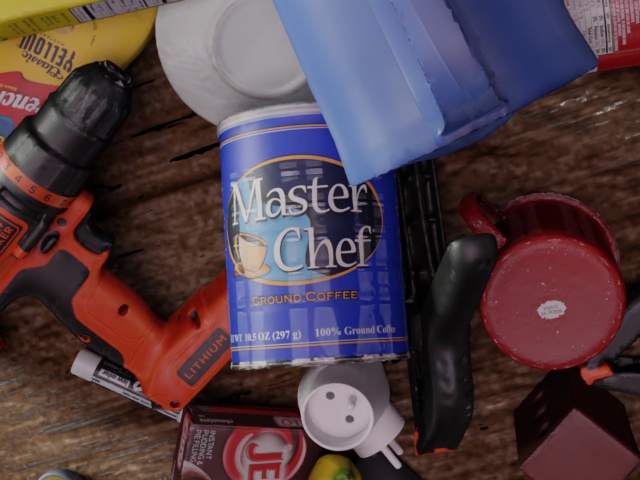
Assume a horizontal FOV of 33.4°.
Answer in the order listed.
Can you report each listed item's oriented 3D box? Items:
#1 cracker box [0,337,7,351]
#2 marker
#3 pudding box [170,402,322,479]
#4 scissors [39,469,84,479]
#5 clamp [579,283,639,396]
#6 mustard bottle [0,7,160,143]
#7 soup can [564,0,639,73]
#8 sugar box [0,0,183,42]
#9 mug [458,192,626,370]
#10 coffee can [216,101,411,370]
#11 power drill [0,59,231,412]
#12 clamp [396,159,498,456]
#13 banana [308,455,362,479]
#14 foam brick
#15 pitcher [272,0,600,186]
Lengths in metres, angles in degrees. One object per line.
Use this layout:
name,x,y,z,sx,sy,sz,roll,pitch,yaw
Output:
cracker box,-0.315,0.038,0.632,0.213,0.164,0.072,42,105,-4
marker,-0.109,0.106,0.717,0.121,0.020,0.020,25,107,1
pudding box,-0.053,0.164,0.699,0.090,0.039,0.113,6,109,-17
scissors,-0.162,0.243,0.763,0.096,0.016,0.201,-40,96,16
clamp,0.244,0.057,0.642,0.172,0.039,0.120,-31,93,19
mustard bottle,-0.174,-0.089,0.654,0.096,0.058,0.192,27,108,-7
soup can,0.150,-0.127,0.591,0.102,0.068,0.068,-8,104,11
sugar box,-0.118,-0.169,0.575,0.176,0.048,0.093,-14,87,2
mug,0.125,0.017,0.626,0.093,0.081,0.117,-42,96,16
coffee can,-0.004,0.001,0.609,0.103,0.102,0.140,-5,84,9
power drill,-0.122,0.007,0.644,0.187,0.057,0.185,37,108,-22
clamp,0.069,0.046,0.616,0.036,0.164,0.210,-6,114,-5
banana,-0.001,0.206,0.676,0.037,0.069,0.198,12,117,10
foam brick,0.155,0.119,0.651,0.051,0.078,0.053,37,107,-4
pitcher,0.023,-0.156,0.503,0.149,0.144,0.243,-20,98,55
